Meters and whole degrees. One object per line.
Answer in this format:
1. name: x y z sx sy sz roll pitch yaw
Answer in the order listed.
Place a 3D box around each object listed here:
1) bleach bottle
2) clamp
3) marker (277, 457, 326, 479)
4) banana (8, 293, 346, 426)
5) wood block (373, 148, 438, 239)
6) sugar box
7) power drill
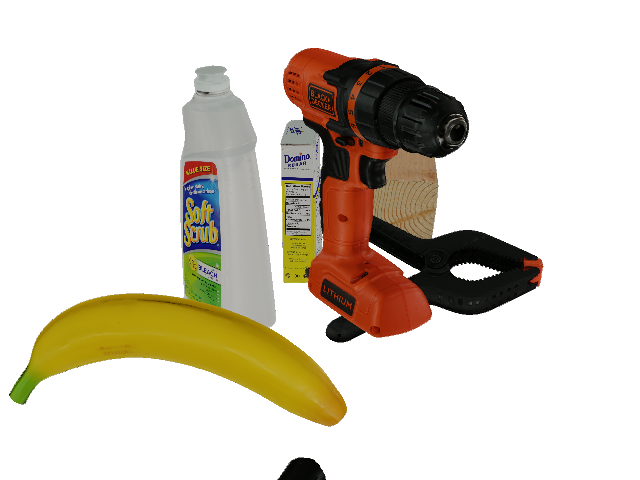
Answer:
1. bleach bottle: -0.094 -0.037 0.987 0.067 0.251 0.103 -21 30 -33
2. clamp: 0.104 0.037 1.016 0.210 0.164 0.036 6 -40 9
3. marker: -0.028 0.120 0.418 0.020 0.020 0.121 0 20 26
4. banana: -0.081 0.066 0.622 0.198 0.070 0.037 4 19 3
5. wood block: 0.112 -0.089 1.506 0.091 0.090 0.206 3 29 0
6. sugar box: -0.023 -0.047 1.265 0.048 0.176 0.093 -1 24 5
7. power drill: 0.039 -0.032 0.739 0.057 0.188 0.185 -14 26 -26
